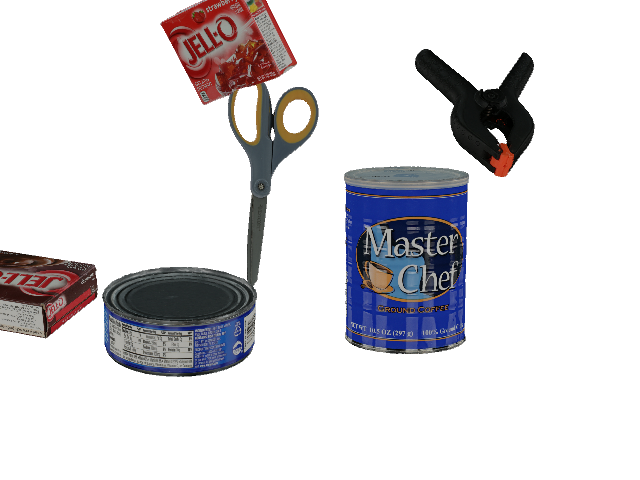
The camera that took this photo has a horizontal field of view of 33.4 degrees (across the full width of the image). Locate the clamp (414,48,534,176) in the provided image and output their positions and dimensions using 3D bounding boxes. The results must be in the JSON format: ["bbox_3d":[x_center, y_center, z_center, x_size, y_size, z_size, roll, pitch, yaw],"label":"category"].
[{"bbox_3d":[0.151,-0.131,1.028,0.120,0.039,0.171,3,44,3],"label":"clamp"}]

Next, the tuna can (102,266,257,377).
[{"bbox_3d":[-0.079,0.045,0.601,0.086,0.034,0.086,2,18,-1],"label":"tuna can"}]

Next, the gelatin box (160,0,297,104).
[{"bbox_3d":[-0.072,-0.151,0.818,0.089,0.073,0.030,-12,22,41],"label":"gelatin box"}]

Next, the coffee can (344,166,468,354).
[{"bbox_3d":[0.071,0.013,0.890,0.103,0.140,0.103,0,10,0],"label":"coffee can"}]

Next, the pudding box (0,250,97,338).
[{"bbox_3d":[-0.271,0.046,0.956,0.114,0.039,0.090,6,22,17],"label":"pudding box"}]

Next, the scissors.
[{"bbox_3d":[-0.040,-0.062,1.026,0.096,0.202,0.016,-10,4,-8],"label":"scissors"}]
